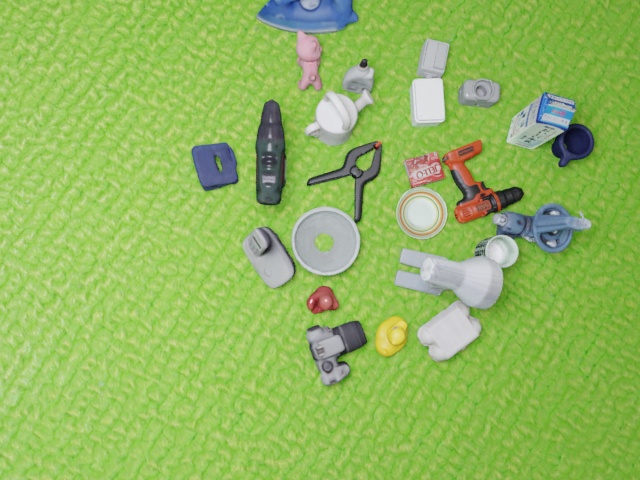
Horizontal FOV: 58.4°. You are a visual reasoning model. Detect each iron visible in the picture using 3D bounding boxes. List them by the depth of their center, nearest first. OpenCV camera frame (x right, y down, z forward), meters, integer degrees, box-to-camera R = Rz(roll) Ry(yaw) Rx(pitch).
[{"bbox_3d":[-0.032,-0.591,1.414,0.258,0.141,0.119,-7,86,-4],"label":"iron"}]

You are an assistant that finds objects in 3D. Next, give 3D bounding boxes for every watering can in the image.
[{"bbox_3d":[0.044,-0.303,1.370,0.101,0.194,0.173,39,84,0],"label":"watering can"}]

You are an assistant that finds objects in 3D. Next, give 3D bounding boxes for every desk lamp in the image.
[{"bbox_3d":[0.298,0.086,1.346,0.203,0.213,0.118,13,85,-2],"label":"desk lamp"}]

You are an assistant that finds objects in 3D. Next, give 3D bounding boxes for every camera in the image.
[{"bbox_3d":[0.048,0.261,1.372,0.137,0.100,0.143,-21,87,-5],"label":"camera"}]

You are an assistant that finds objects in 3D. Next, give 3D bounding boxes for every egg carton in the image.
[{"bbox_3d":[0.319,0.226,1.409,0.150,0.069,0.107,-36,88,-6],"label":"egg carton"}]

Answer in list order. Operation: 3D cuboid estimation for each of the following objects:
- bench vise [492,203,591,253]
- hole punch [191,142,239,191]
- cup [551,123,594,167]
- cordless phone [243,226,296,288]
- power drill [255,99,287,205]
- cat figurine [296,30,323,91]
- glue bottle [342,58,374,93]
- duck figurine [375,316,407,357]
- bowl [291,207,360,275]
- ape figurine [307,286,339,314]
[{"bbox_3d":[0.528,-0.025,1.367,0.207,0.219,0.121,-9,86,-4],"label":"bench vise"},{"bbox_3d":[-0.253,-0.184,1.393,0.101,0.091,0.109,-16,87,-5],"label":"hole punch"},{"bbox_3d":[0.624,-0.228,1.452,0.091,0.095,0.118,30,84,-1],"label":"cup"},{"bbox_3d":[-0.119,0.037,1.337,0.094,0.185,0.147,-36,88,-5],"label":"cordless phone"},{"bbox_3d":[-0.116,-0.190,1.343,0.075,0.208,0.230,1,85,-3],"label":"power drill"},{"bbox_3d":[-0.025,-0.447,1.415,0.067,0.117,0.128,-6,86,-4],"label":"cat figurine"},{"bbox_3d":[0.099,-0.403,1.392,0.078,0.173,0.037,12,85,-2],"label":"glue bottle"},{"bbox_3d":[0.178,0.237,1.390,0.077,0.086,0.104,31,84,-1],"label":"duck figurine"},{"bbox_3d":[0.013,0.005,1.403,0.167,0.074,0.167,0,85,-4],"label":"bowl"},{"bbox_3d":[0.010,0.149,1.383,0.078,0.092,0.076,21,84,-2],"label":"ape figurine"}]
